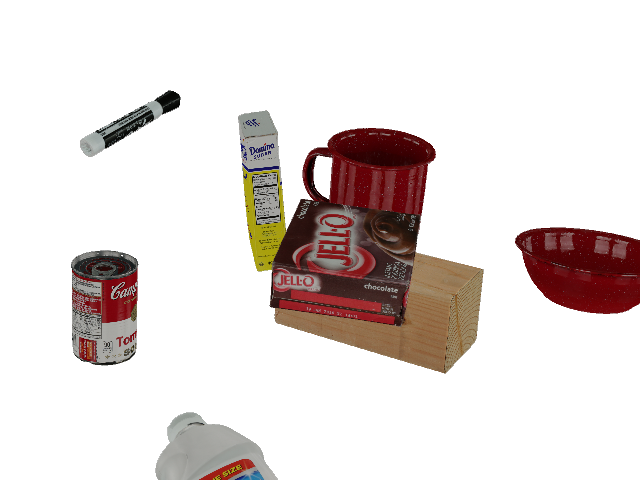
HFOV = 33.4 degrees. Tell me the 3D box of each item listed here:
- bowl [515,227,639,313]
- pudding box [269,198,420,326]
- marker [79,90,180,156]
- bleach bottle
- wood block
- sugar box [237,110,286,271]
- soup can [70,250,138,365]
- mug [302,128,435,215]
[{"bbox_3d":[0.278,0.034,1.097,0.162,0.055,0.162,4,17,-1],"label":"bowl"},{"bbox_3d":[0.019,0.013,0.734,0.090,0.039,0.113,9,24,6],"label":"pudding box"},{"bbox_3d":[-0.178,-0.113,1.016,0.020,0.020,0.120,0,29,44],"label":"marker"},{"bbox_3d":[-0.061,0.205,0.717,0.102,0.068,0.251,-16,35,-18],"label":"bleach bottle"},{"bbox_3d":[0.061,0.061,1.158,0.206,0.091,0.090,15,27,26],"label":"wood block"},{"bbox_3d":[-0.071,-0.061,1.307,0.048,0.176,0.093,-10,25,-6],"label":"sugar box"},{"bbox_3d":[-0.225,0.070,1.110,0.068,0.102,0.068,4,21,-2],"label":"soup can"},{"bbox_3d":[0.038,-0.046,0.932,0.117,0.081,0.093,13,28,17],"label":"mug"}]
